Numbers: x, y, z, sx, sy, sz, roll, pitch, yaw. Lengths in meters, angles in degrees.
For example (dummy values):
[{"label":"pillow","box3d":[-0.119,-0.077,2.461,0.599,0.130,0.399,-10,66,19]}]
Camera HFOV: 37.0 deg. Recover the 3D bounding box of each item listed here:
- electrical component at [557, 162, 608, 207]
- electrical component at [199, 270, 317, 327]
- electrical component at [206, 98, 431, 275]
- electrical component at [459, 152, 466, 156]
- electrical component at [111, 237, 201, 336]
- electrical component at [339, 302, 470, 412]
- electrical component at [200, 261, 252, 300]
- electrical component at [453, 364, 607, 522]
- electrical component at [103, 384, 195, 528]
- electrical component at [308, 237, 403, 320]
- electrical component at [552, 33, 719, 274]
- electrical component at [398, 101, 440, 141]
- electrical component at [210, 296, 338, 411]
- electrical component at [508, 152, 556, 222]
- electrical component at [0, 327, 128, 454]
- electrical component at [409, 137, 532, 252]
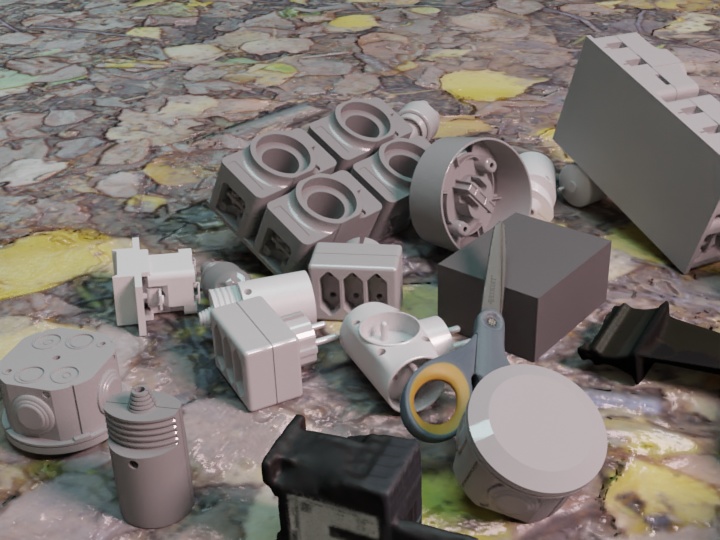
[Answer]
[{"label":"electrical component","box3d":[0.215,-0.084,0.966,0.078,0.040,0.040,-20,34,-30]},{"label":"electrical component","box3d":[-0.076,0.028,0.777,0.081,0.043,0.043,-10,30,-14]},{"label":"electrical component","box3d":[-0.019,-0.073,0.898,0.186,0.060,0.105,-29,65,-39]},{"label":"electrical component","box3d":[0.101,-0.088,0.981,0.078,0.040,0.040,-11,30,-17]},{"label":"electrical component","box3d":[-0.155,0.010,0.817,0.064,0.042,0.081,-6,30,-10]},{"label":"electrical component","box3d":[0.037,0.053,0.724,0.079,0.044,0.077,-14,31,-20]},{"label":"electrical component","box3d":[-0.105,0.009,0.824,0.035,0.035,0.061,-17,30,-25]},{"label":"electrical component","box3d":[0.093,0.098,0.605,0.080,0.051,0.080,8,51,-10]},{"label":"electrical component","box3d":[-0.120,0.101,0.609,0.043,0.081,0.043,-2,29,1]},{"label":"electrical component","box3d":[0.000,0.000,0.820,0.066,0.047,0.076,2,29,7]},{"label":"electrical component","box3d":[0.248,-0.101,0.881,0.060,0.105,0.186,-13,47,-25]},{"label":"electrical component","box3d":[0.052,-0.142,1.079,0.043,0.043,0.062,11,33,22]},{"label":"electrical component","box3d":[-0.054,0.051,0.731,0.077,0.047,0.066,-15,32,-23]},{"label":"electrical component","box3d":[0.149,-0.068,0.937,0.043,0.043,0.081,2,29,8]},{"label":"electrical component","box3d":[-0.190,0.077,0.689,0.080,0.051,0.080,-2,29,1]},{"label":"electrical component","box3d":[0.089,-0.060,0.877,0.064,0.099,0.099,15,33,39]}]
